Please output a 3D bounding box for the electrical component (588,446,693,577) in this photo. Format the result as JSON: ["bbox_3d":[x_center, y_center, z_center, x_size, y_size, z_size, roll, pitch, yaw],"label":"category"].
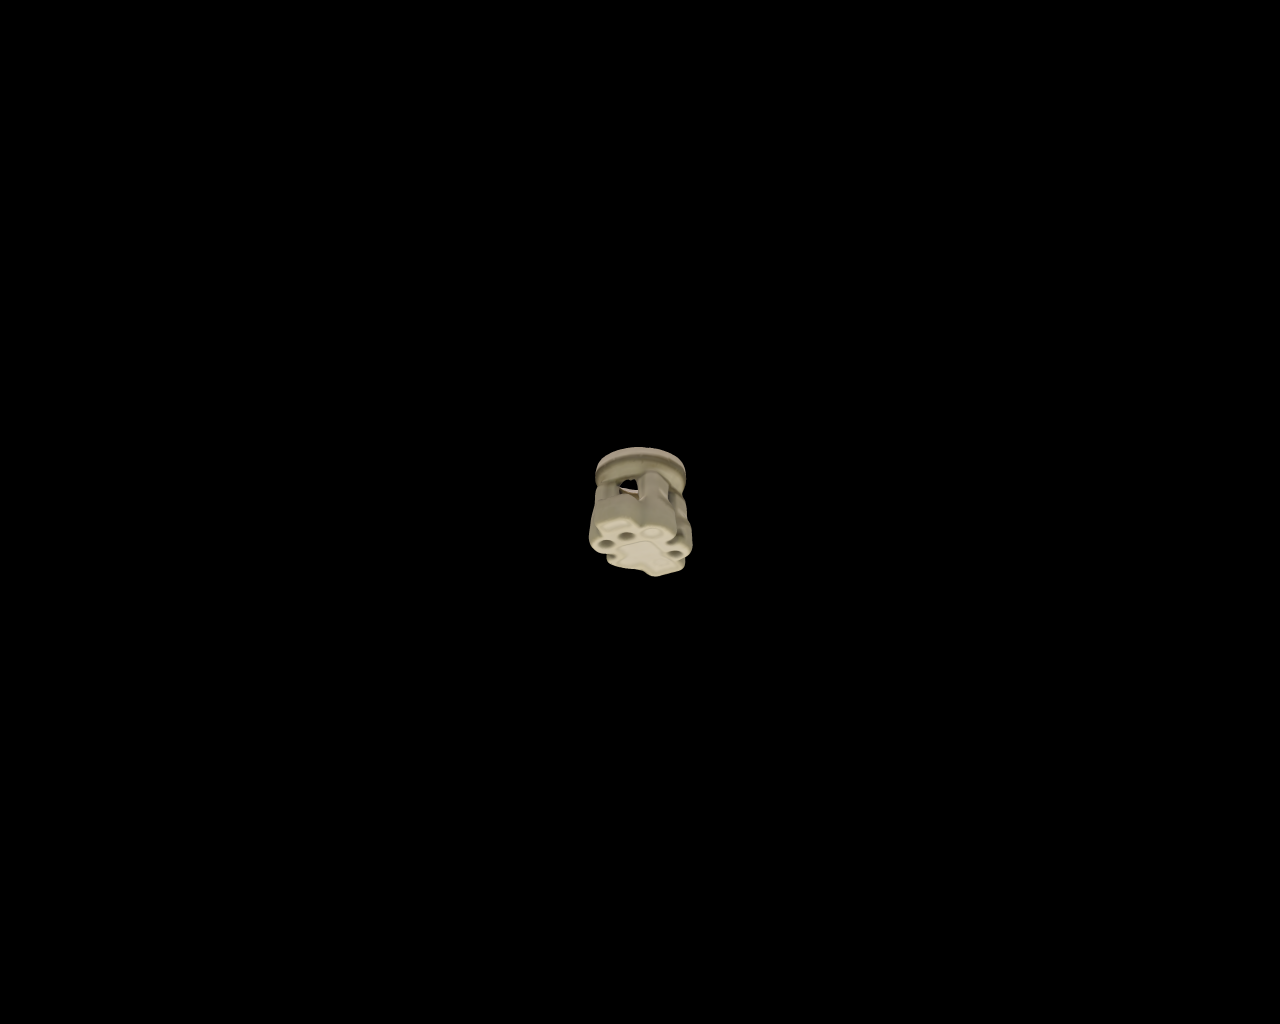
[{"bbox_3d":[0.001,-0.003,0.650,0.058,0.057,0.078,-14,-32,24],"label":"electrical component"}]
